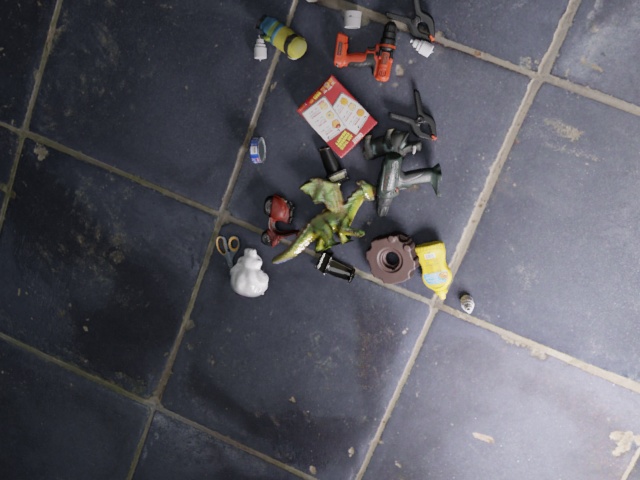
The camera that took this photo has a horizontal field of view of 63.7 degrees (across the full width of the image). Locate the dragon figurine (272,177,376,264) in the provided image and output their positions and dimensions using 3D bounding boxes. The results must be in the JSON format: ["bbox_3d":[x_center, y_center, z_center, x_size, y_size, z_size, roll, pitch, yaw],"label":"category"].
[{"bbox_3d":[0.005,-0.086,1.700,0.410,0.243,0.122,-17,-2,1],"label":"dragon figurine"}]

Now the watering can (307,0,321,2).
[{"bbox_3d":[-0.047,-0.849,1.603,0.346,0.223,0.105,-20,6,11],"label":"watering can"}]

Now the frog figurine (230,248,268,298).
[{"bbox_3d":[-0.239,0.113,1.768,0.138,0.157,0.124,20,22,20],"label":"frog figurine"}]
